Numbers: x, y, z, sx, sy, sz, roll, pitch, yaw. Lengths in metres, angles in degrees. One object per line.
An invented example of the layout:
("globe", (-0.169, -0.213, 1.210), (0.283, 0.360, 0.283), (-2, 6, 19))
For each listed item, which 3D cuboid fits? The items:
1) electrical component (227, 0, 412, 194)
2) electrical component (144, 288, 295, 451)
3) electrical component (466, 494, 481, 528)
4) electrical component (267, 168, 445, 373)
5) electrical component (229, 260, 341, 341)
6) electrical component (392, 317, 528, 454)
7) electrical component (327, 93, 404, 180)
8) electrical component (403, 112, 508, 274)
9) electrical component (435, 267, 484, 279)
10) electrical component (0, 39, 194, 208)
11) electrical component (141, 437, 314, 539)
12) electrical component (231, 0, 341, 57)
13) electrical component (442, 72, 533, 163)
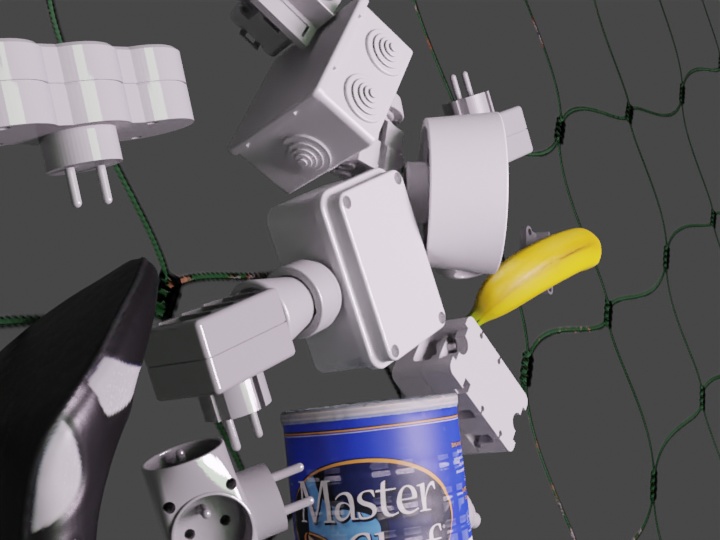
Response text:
("electrical component", (-0.022, -0.101, 0.637), (0.048, 0.100, 0.099), (40, 50, -23))
("electrical component", (-0.070, 0.057, 0.573), (0.066, 0.047, 0.076), (-25, 101, -53))
("electrical component", (0.062, 0.165, 0.729), (0.061, 0.035, 0.035), (30, 58, -49))
("electrical component", (0.000, 0.000, 0.672), (0.078, 0.057, 0.113), (-30, 105, -52))
("electrical component", (-0.043, 0.021, 0.621), (0.055, 0.045, 0.045), (-25, 101, -53))
("electrical component", (0.066, 0.081, 0.738), (0.089, 0.056, 0.050), (53, 43, -29))
("electrical component", (0.003, -0.089, 0.710), (0.066, 0.048, 0.055), (24, 70, -47))
("electrical component", (0.060, -0.051, 0.715), (0.108, 0.060, 0.108), (-179, -90, -88))
("electrical component", (0.074, -0.027, 0.789), (0.048, 0.048, 0.062), (14, 60, -51))
("electrical component", (-0.135, -0.067, 0.515), (0.138, 0.052, 0.073), (-13, 92, -53))
("electrical component", (-0.062, 0.123, 0.551), (0.079, 0.044, 0.077), (-19, 97, -18))
("electrical component", (-0.042, -0.166, 0.654), (0.042, 0.064, 0.081), (41, 49, -19))
("electrical component", (0.085, -0.114, 0.822), (0.083, 0.047, 0.075), (-27, 102, -52))
